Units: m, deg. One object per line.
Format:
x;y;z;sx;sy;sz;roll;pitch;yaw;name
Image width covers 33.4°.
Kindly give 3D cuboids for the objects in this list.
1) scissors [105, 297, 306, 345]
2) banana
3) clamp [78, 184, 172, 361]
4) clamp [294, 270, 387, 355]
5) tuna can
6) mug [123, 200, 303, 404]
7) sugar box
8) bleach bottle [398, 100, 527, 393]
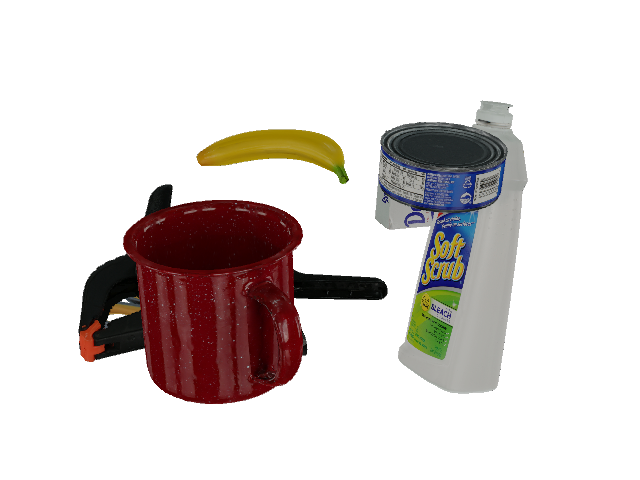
-0.115;0.068;1.031;0.201;0.016;0.096;3;32;-4;scissors
-0.053;-0.111;1.317;0.198;0.037;0.069;7;38;17;banana
-0.127;0.022;0.806;0.120;0.039;0.171;32;48;28;clamp
-0.052;0.059;1.190;0.210;0.036;0.164;16;30;25;clamp
0.083;-0.050;0.727;0.086;0.034;0.086;2;26;-1;tuna can
-0.047;0.037;0.561;0.093;0.081;0.117;-20;31;-35;mug
0.157;-0.067;1.300;0.176;0.093;0.048;-7;25;-22;sugar box
0.131;0.002;0.945;0.068;0.251;0.103;1;14;-27;bleach bottle
